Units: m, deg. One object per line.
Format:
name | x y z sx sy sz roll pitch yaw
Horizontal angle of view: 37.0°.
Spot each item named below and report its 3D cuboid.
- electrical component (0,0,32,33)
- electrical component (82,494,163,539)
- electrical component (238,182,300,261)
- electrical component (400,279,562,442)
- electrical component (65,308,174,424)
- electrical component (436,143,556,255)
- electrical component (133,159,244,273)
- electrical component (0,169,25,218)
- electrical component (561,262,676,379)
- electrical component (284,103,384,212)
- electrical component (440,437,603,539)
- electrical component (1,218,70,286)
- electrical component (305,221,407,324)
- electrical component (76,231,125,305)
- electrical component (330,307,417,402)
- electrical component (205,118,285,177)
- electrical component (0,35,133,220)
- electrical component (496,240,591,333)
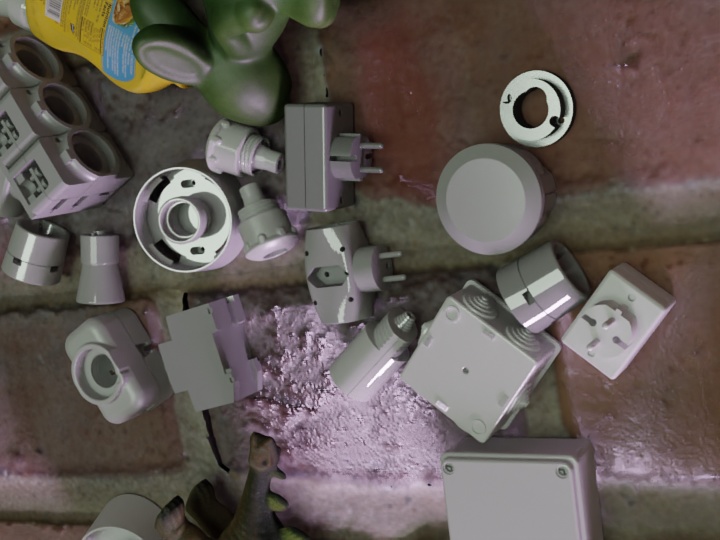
electrical component | -0.306 -0.243 0.972 0.055 0.045 0.045 26 111 21
electrical component | -0.220 0.271 1.028 0.099 0.064 0.099 5 108 14
electrical component | -0.081 -0.041 0.893 0.048 0.048 0.062 -27 79 29
electrical component | 0.089 0.070 0.817 0.100 0.048 0.099 37 117 17
electrical component | -0.222 0.088 0.983 0.054 0.059 0.095 -36 82 29
electrical component | 0.101 -0.054 0.788 0.080 0.051 0.080 6 102 27
electrical component | -0.145 -0.046 0.927 0.099 0.064 0.099 2 99 14
electrical component | -0.316 -0.085 1.008 0.079 0.044 0.077 29 112 20
electrical component | 0.176 0.039 0.751 0.047 0.077 0.065 38 115 17
electrical component | -0.015 -0.089 0.845 0.076 0.047 0.083 5 102 27
electrical component | 0.124 0.186 0.819 0.109 0.056 0.108 -4 98 29
electrical component | -0.303 -0.018 1.009 0.055 0.055 0.047 26 107 21
electrical component | 0.000 0.000 0.857 0.079 0.043 0.077 -6 97 28
electrical component | -0.238 -0.003 0.985 0.044 0.044 0.065 4 97 27
electrical component | 0.016 0.063 0.860 0.043 0.043 0.081 47 117 13
electrical component | -0.093 -0.097 0.888 0.062 0.048 0.048 20 108 16
electrical component | -0.280 -0.129 0.954 0.062 0.089 0.150 -36 82 29
electrical component | 0.134 0.011 0.782 0.047 0.055 0.055 -35 83 25
